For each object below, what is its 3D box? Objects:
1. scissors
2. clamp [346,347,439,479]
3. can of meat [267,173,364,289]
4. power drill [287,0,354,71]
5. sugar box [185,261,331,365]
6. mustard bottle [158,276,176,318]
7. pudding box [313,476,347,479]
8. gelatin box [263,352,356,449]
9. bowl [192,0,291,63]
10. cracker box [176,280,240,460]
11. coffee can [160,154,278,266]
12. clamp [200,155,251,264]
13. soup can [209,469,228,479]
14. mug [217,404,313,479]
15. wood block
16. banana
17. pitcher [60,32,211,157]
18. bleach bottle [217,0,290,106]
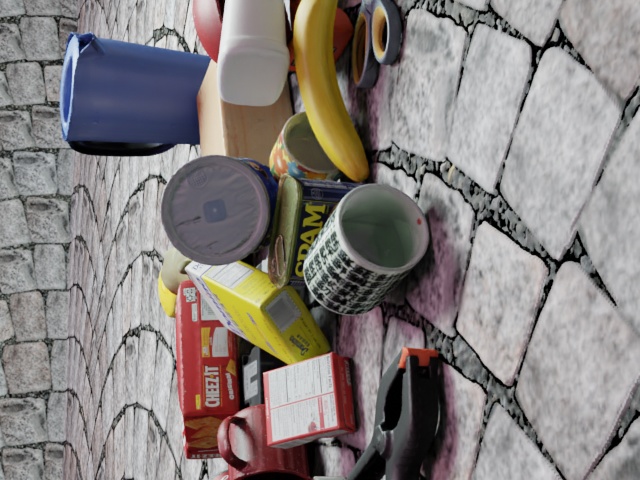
[{"bbox_3d":[0.054,-0.241,0.978,0.096,0.016,0.202,-164,78,-68],"label":"scissors"},{"bbox_3d":[0.058,0.164,0.861,0.120,0.039,0.171,24,105,63],"label":"clamp"},{"bbox_3d":[0.004,-0.005,0.974,0.057,0.083,0.102,-140,56,-66],"label":"can of meat"},{"bbox_3d":[-0.001,-0.279,1.083,0.185,0.057,0.187,131,142,-65],"label":"power drill"},{"bbox_3d":[-0.068,0.069,1.102,0.176,0.048,0.093,16,142,56],"label":"sugar box"},{"bbox_3d":[-0.183,0.041,1.516,0.192,0.058,0.096,135,137,-61],"label":"mustard bottle"},{"bbox_3d":[0.016,0.282,0.954,0.113,0.039,0.090,-114,34,-53],"label":"pudding box"},{"bbox_3d":[-0.010,0.153,1.009,0.089,0.030,0.073,-20,63,32],"label":"gelatin box"},{"bbox_3d":[-0.093,-0.243,1.181,0.055,0.161,0.162,-12,70,26],"label":"bowl"},{"bbox_3d":[-0.136,0.161,1.287,0.214,0.072,0.164,105,162,-65],"label":"cracker box"},{"bbox_3d":[-0.090,-0.031,1.046,0.140,0.103,0.103,-32,-53,-84],"label":"coffee can"},{"bbox_3d":[-0.149,-0.038,1.410,0.165,0.036,0.210,-18,64,40],"label":"clamp"},{"bbox_3d":[-0.091,0.316,1.198,0.102,0.068,0.068,-117,36,-54],"label":"soup can"},{"bbox_3d":[-0.061,0.216,1.077,0.093,0.117,0.081,-33,43,28],"label":"mug"},{"bbox_3d":[-0.081,-0.103,1.218,0.091,0.090,0.206,121,147,-52],"label":"wood block"},{"bbox_3d":[0.007,-0.151,0.996,0.070,0.037,0.198,2,101,55],"label":"banana"},{"bbox_3d":[-0.204,-0.173,1.343,0.149,0.242,0.145,-169,84,-70],"label":"pitcher"},{"bbox_3d":[-0.066,-0.266,1.082,0.103,0.068,0.251,111,161,-63],"label":"bleach bottle"}]
